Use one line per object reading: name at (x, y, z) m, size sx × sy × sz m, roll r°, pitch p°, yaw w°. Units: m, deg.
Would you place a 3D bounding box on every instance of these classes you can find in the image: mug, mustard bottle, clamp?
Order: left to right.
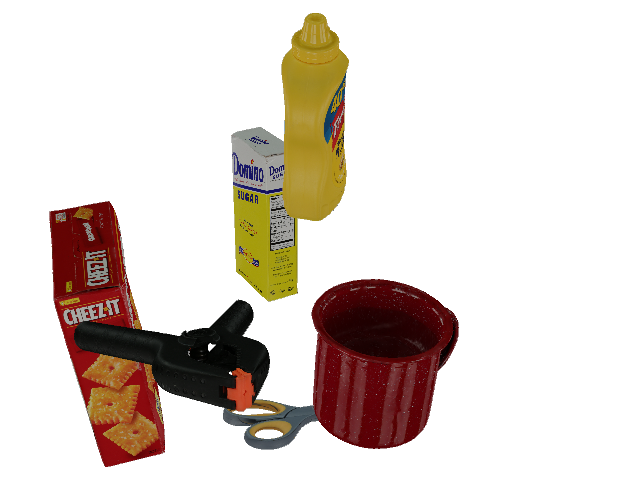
clamp at (-0.093, 0.090, 0.887) m, size 0.164 × 0.036 × 0.210 m, roll -10°, pitch 16°, yaw -31°
mustard bottle at (-0.005, -0.117, 0.960) m, size 0.058 × 0.192 × 0.096 m, roll 10°, pitch 44°, yaw 11°
mug at (0.047, 0.081, 0.726) m, size 0.117 × 0.081 × 0.093 m, roll -20°, pitch 39°, yaw -34°

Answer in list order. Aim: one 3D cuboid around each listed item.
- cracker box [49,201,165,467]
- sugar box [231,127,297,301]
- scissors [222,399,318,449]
cracker box at (-0.215, 0.092, 1.078) m, size 0.072 × 0.214 × 0.164 m, roll -12°, pitch 34°, yaw -9°
sugar box at (-0.063, -0.030, 1.204) m, size 0.048 × 0.176 × 0.093 m, roll -15°, pitch 28°, yaw -25°
scissors at (-0.007, 0.203, 1.192) m, size 0.201 × 0.016 × 0.096 m, roll 3°, pitch 23°, yaw -11°
